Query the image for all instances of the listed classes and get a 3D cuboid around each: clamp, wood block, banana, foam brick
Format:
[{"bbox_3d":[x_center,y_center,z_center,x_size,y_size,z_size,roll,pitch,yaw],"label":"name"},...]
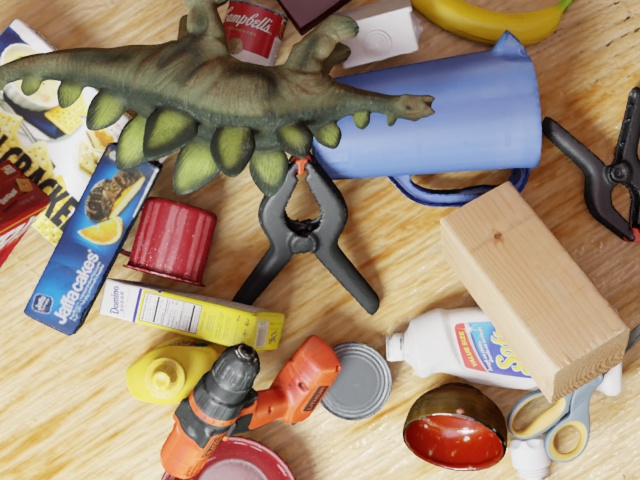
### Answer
[{"bbox_3d":[-0.008,0.001,1.148,0.164,0.036,0.210,4,122,-4],"label":"clamp"},{"bbox_3d":[0.314,-0.077,1.182,0.120,0.039,0.171,-10,90,2],"label":"clamp"},{"bbox_3d":[0.219,0.052,1.108,0.090,0.090,0.206,-29,60,-7],"label":"wood block"},{"bbox_3d":[0.180,-0.251,1.187,0.198,0.037,0.069,9,71,-1],"label":"banana"},{"bbox_3d":[-0.005,-0.271,1.179,0.078,0.051,0.053,-35,91,1],"label":"foam brick"}]

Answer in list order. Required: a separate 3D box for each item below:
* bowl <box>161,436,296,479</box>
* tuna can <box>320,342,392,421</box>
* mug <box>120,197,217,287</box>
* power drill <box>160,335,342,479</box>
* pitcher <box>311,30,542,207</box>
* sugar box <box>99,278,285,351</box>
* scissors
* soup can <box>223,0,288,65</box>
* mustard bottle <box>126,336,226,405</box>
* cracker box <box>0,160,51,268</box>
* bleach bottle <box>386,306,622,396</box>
[{"bbox_3d":[-0.099,0.292,1.179,0.162,0.055,0.162,0,90,1],"label":"bowl"},{"bbox_3d":[0.036,0.156,1.188,0.086,0.034,0.086,0,90,0],"label":"tuna can"},{"bbox_3d":[-0.171,-0.001,1.167,0.117,0.093,0.081,13,85,17],"label":"mug"},{"bbox_3d":[-0.064,0.155,1.095,0.057,0.187,0.185,50,128,22],"label":"power drill"},{"bbox_3d":[0.112,-0.120,1.147,0.243,0.145,0.149,-7,70,4],"label":"pitcher"},{"bbox_3d":[-0.136,0.080,1.141,0.176,0.093,0.048,9,88,16],"label":"sugar box"},{"bbox_3d":[0.294,0.164,1.131,0.202,0.016,0.096,-33,98,13],"label":"scissors"},{"bbox_3d":[-0.082,-0.205,1.172,0.068,0.068,0.102,17,91,0],"label":"soup can"},{"bbox_3d":[-0.151,0.135,1.111,0.096,0.191,0.058,-12,90,0],"label":"mustard bottle"},{"bbox_3d":[-0.387,0.033,1.094,0.072,0.164,0.214,41,114,-2],"label":"cracker box"},{"bbox_3d":[0.199,0.123,1.174,0.251,0.068,0.102,-2,93,3],"label":"bleach bottle"}]
